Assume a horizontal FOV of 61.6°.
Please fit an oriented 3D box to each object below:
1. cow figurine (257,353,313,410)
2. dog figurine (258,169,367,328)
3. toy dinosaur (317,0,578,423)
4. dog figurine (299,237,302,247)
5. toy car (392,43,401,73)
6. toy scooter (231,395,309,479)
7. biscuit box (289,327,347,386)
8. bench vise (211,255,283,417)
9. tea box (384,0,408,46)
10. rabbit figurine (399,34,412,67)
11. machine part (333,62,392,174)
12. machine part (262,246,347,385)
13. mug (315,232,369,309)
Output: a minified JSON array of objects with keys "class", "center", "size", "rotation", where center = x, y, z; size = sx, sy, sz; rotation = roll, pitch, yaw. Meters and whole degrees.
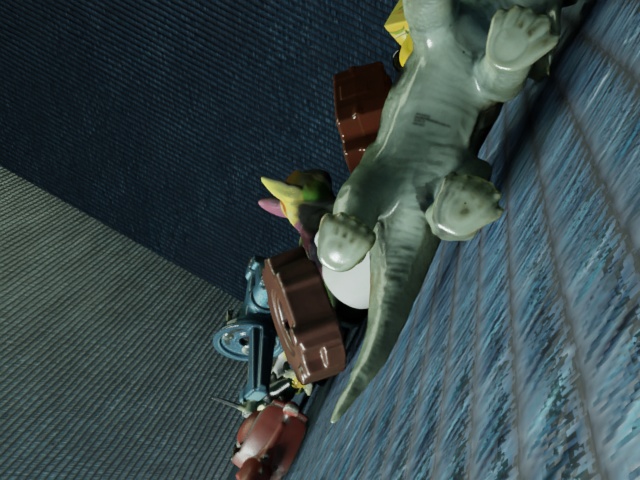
[{"class":"cow figurine","center":[-0.062,0.239,0.905],"size":[0.167,0.068,0.098],"rotation":[-37,16,37]},{"class":"dog figurine","center":[-0.002,-0.002,0.754],"size":[0.191,0.219,0.108],"rotation":[-59,-6,-23]},{"class":"toy dinosaur","center":[0.090,-0.077,0.407],"size":[0.404,0.131,0.192],"rotation":[-66,-15,12]},{"class":"dog figurine","center":[-0.022,0.071,0.956],"size":[0.190,0.121,0.172],"rotation":[-57,-27,-27]},{"class":"toy car","center":[0.166,-0.228,0.868],"size":[0.089,0.053,0.202],"rotation":[-36,-62,-51]},{"class":"toy scooter","center":[-0.062,0.249,0.680],"size":[0.135,0.075,0.184],"rotation":[-61,1,2]},{"class":"biscuit box","center":[0.006,0.151,0.855],"size":[0.062,0.059,0.203],"rotation":[-62,-2,15]},{"class":"bench vise","center":[-0.095,0.152,0.848],"size":[0.223,0.129,0.241],"rotation":[-42,36,38]},{"class":"tea box","center":[0.183,-0.294,0.728],"size":[0.170,0.098,0.068],"rotation":[15,73,56]},{"class":"rabbit figurine","center":[0.152,-0.168,0.711],"size":[0.162,0.122,0.173],"rotation":[85,-165,-81]},{"class":"machine part","center":[0.089,-0.150,0.823],"size":[0.201,0.087,0.201],"rotation":[-91,-16,-45]},{"class":"machine part","center":[-0.025,0.097,0.679],"size":[0.056,0.179,0.179],"rotation":[-17,-16,-14]},{"class":"mug","center":[0.055,0.009,0.606],"size":[0.107,0.109,0.081],"rotation":[-45,4,41]}]
